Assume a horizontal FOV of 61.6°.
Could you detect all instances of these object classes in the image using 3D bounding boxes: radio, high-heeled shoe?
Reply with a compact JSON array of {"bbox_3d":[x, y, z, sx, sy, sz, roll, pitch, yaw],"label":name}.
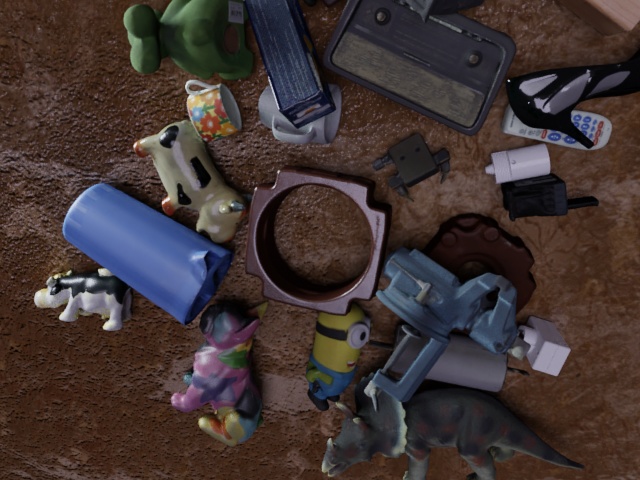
[{"bbox_3d":[0.132,-0.245,0.715,0.230,0.073,0.131,25,110,1],"label":"radio"},{"bbox_3d":[0.354,-0.229,0.668,0.145,0.086,0.248,40,99,-6],"label":"high-heeled shoe"}]

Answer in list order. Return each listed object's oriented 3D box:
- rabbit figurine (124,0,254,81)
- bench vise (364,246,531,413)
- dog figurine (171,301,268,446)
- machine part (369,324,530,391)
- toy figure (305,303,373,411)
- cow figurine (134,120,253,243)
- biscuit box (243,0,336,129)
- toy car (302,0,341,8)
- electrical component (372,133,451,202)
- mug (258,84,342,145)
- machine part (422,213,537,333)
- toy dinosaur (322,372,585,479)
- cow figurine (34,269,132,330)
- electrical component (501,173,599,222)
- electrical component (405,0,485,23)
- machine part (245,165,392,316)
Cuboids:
[{"bbox_3d":[-0.197,-0.272,0.739,0.170,0.159,0.121,8,119,23],"label":"rabbit figurine"},{"bbox_3d":[0.155,0.132,0.737,0.224,0.129,0.240,35,96,6],"label":"bench vise"},{"bbox_3d":[-0.136,0.205,0.884,0.191,0.108,0.219,37,107,-2],"label":"dog figurine"},{"bbox_3d":[0.196,0.181,0.832,0.243,0.079,0.079,9,108,6],"label":"machine part"},{"bbox_3d":[0.022,0.182,0.861,0.089,0.082,0.180,21,111,1],"label":"toy figure"},{"bbox_3d":[-0.180,-0.086,0.817,0.127,0.085,0.194,-20,102,21],"label":"cow figurine"},{"bbox_3d":[-0.042,-0.251,0.704,0.063,0.059,0.202,-22,71,15],"label":"biscuit box"},{"bbox_3d":[-0.021,-0.404,0.705,0.089,0.053,0.202,-29,96,23],"label":"toy car"},{"bbox_3d":[0.137,-0.105,0.775,0.102,0.045,0.078,-34,70,15],"label":"electrical component"},{"bbox_3d":[-0.034,-0.174,0.755,0.107,0.109,0.080,13,147,17],"label":"mug"},{"bbox_3d":[0.228,0.053,0.799,0.179,0.056,0.179,3,109,9],"label":"machine part"},{"bbox_3d":[0.204,0.289,0.833,0.405,0.131,0.191,-6,120,2],"label":"toy dinosaur"},{"bbox_3d":[-0.403,0.088,0.913,0.167,0.068,0.098,12,104,3],"label":"cow figurine"},{"bbox_3d":[0.315,-0.061,0.739,0.119,0.075,0.047,-8,106,17],"label":"electrical component"},{"bbox_3d":[0.149,-0.334,0.656,0.134,0.058,0.115,-25,71,-25],"label":"electrical component"},{"bbox_3d":[-0.002,-0.002,0.796,0.201,0.087,0.201,11,102,11],"label":"machine part"}]
